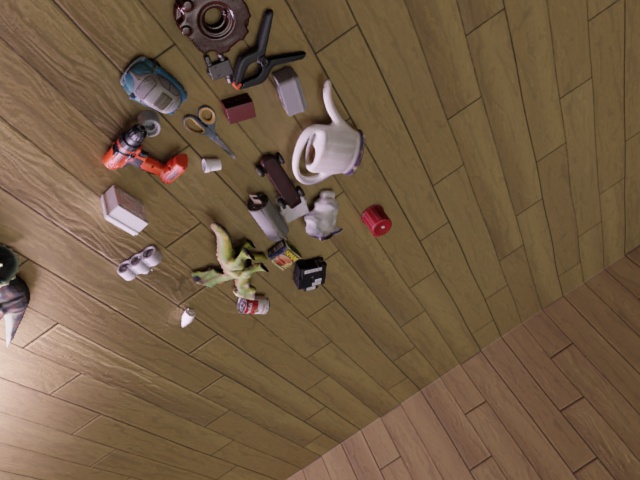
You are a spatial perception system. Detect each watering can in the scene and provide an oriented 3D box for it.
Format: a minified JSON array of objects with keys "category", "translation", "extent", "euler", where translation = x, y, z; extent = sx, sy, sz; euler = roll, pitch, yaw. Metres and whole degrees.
[{"category":"watering can","translation":[0.042,-0.309,1.554],"extent":[0.224,0.340,0.106],"euler":[0,39,-32]}]

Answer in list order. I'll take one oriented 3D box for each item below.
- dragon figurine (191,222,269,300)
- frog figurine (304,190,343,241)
[{"category":"dragon figurine","translation":[-0.319,0.091,1.726],"extent":[0.241,0.125,0.403],"euler":[-31,-43,12]},{"category":"frog figurine","translation":[0.005,-0.088,1.757],"extent":[0.138,0.158,0.122],"euler":[-18,11,-31]}]
